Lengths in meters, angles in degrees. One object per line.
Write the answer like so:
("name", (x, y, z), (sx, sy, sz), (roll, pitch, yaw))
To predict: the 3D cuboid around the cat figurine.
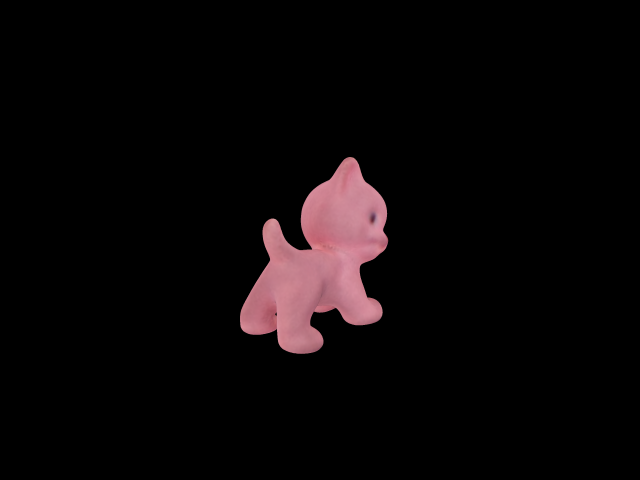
("cat figurine", (0.004, 0.001, 0.400), (0.067, 0.118, 0.128), (11, 17, 38))
